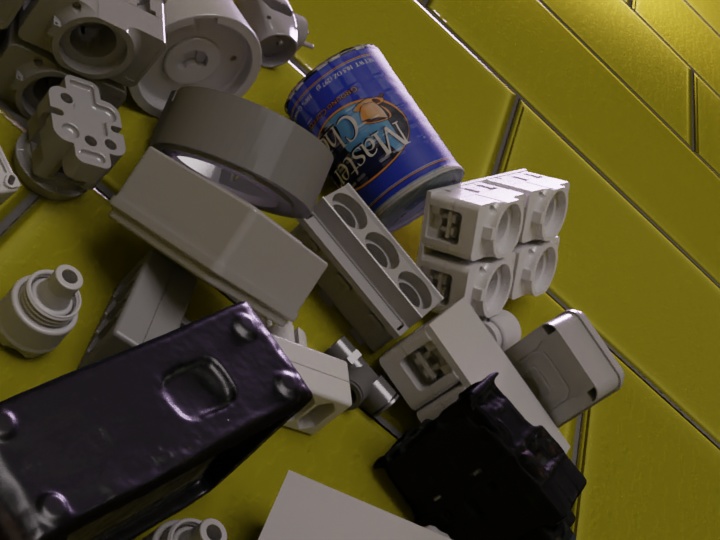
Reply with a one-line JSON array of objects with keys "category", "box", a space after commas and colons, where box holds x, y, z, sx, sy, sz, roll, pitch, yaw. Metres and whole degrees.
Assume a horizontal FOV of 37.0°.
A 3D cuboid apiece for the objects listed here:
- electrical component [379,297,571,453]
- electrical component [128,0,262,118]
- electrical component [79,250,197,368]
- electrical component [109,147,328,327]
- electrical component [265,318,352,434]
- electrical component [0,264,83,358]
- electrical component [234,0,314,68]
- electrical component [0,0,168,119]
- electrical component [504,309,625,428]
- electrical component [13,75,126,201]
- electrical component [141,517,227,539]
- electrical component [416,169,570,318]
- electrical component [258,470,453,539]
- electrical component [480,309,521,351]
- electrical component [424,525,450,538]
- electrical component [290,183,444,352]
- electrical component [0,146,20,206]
[{"category": "electrical component", "box": [0.089, 0.108, 0.850, 0.150, 0.062, 0.089, 55, 26, 3]}, {"category": "electrical component", "box": [-0.138, -0.178, 0.853, 0.108, 0.108, 0.060, 11, 43, -43]}, {"category": "electrical component", "box": [-0.127, 0.044, 0.696, 0.076, 0.047, 0.083, 36, 36, -19]}, {"category": "electrical component", "box": [-0.094, -0.021, 0.722, 0.109, 0.056, 0.109, 31, -4, 31]}, {"category": "electrical component", "box": [-0.055, 0.064, 0.757, 0.083, 0.047, 0.075, 23, 41, -33]}, {"category": "electrical component", "box": [-0.187, 0.021, 0.638, 0.043, 0.062, 0.043, 29, 38, -26]}, {"category": "electrical component", "box": [-0.077, -0.231, 1.027, 0.079, 0.043, 0.077, 12, 48, -43]}, {"category": "electrical component", "box": [-0.238, -0.172, 0.731, 0.186, 0.105, 0.060, 21, 43, -35]}, {"category": "electrical component", "box": [0.156, 0.093, 0.907, 0.057, 0.113, 0.078, -17, 70, -51]}, {"category": "electrical component", "box": [-0.199, -0.084, 0.732, 0.058, 0.057, 0.078, 14, 47, -40]}, {"category": "electrical component", "box": [-0.098, 0.159, 0.601, 0.043, 0.062, 0.043, 29, 39, -27]}, {"category": "electrical component", "box": [0.127, -0.026, 0.986, 0.060, 0.105, 0.186, 18, 20, 31]}, {"category": "electrical component", "box": [0.020, 0.210, 0.638, 0.186, 0.060, 0.105, 23, 36, 2]}, {"category": "electrical component", "box": [0.112, 0.060, 0.955, 0.078, 0.040, 0.040, -16, 70, -54]}, {"category": "electrical component", "box": [0.043, 0.207, 0.738, 0.035, 0.035, 0.061, 40, 37, -14]}, {"category": "electrical component", "box": [0.000, 0.000, 0.868, 0.121, 0.063, 0.079, 51, 34, 3]}, {"category": "electrical component", "box": [-0.257, -0.061, 0.647, 0.062, 0.061, 0.096, -18, 80, -54]}]
